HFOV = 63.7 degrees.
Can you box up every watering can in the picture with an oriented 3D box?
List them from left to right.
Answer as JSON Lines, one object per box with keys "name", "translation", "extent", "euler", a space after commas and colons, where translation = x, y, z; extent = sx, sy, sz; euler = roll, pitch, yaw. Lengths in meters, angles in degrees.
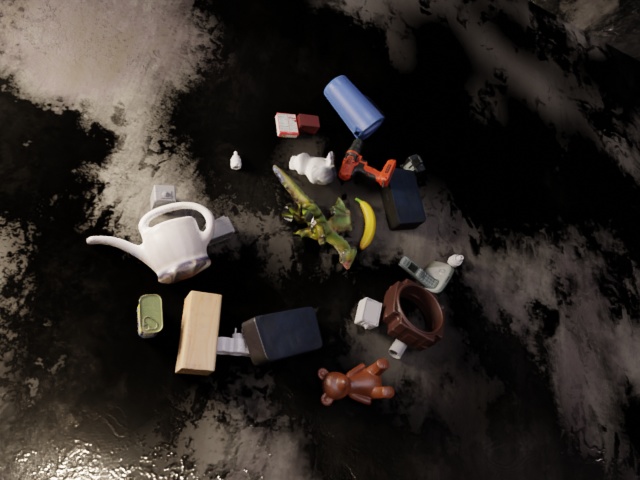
{"name": "watering can", "translation": [-0.457, 0.022, 1.465], "extent": [0.350, 0.102, 0.226], "euler": [-21, 80, -16]}

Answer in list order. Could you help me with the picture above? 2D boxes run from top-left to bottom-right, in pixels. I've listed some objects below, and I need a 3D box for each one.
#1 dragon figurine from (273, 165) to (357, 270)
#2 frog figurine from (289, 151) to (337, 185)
{"name": "dragon figurine", "translation": [0.005, -0.088, 1.751], "extent": [0.244, 0.120, 0.414], "euler": [-11, 73, -47]}
{"name": "frog figurine", "translation": [-0.025, -0.248, 1.804], "extent": [0.159, 0.120, 0.141], "euler": [-10, 44, 5]}
